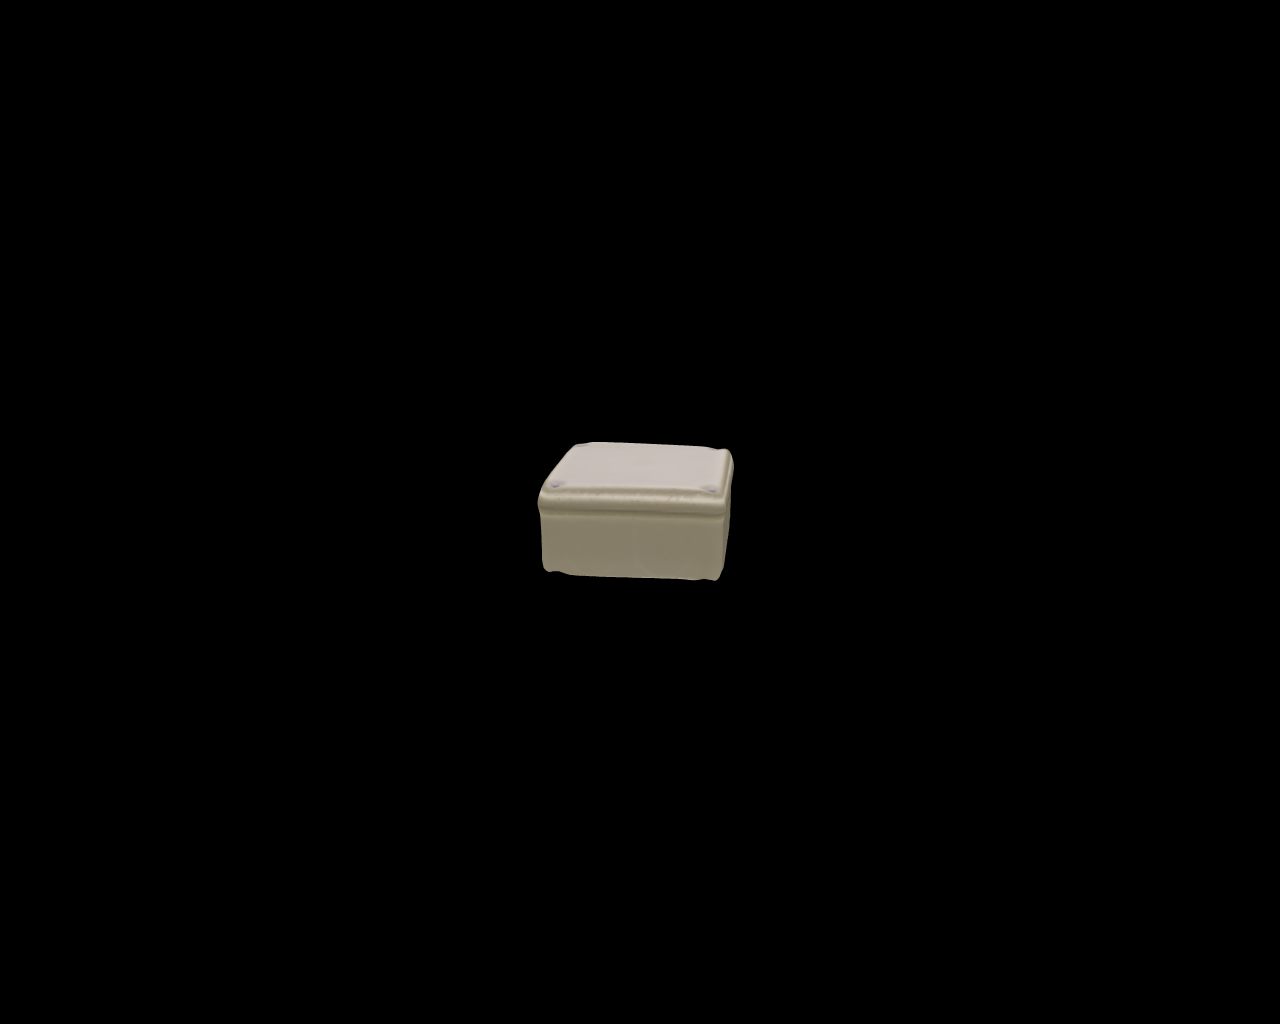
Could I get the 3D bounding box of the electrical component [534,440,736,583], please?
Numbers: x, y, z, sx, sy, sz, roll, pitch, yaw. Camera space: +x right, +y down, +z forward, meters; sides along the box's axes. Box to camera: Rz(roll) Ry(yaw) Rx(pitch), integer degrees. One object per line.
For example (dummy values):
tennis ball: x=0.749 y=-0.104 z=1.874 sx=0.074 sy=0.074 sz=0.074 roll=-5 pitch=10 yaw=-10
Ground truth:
electrical component: x=0.001 y=-0.003 z=0.650 sx=0.109 sy=0.056 sz=0.109 roll=2 pitch=18 yaw=7
